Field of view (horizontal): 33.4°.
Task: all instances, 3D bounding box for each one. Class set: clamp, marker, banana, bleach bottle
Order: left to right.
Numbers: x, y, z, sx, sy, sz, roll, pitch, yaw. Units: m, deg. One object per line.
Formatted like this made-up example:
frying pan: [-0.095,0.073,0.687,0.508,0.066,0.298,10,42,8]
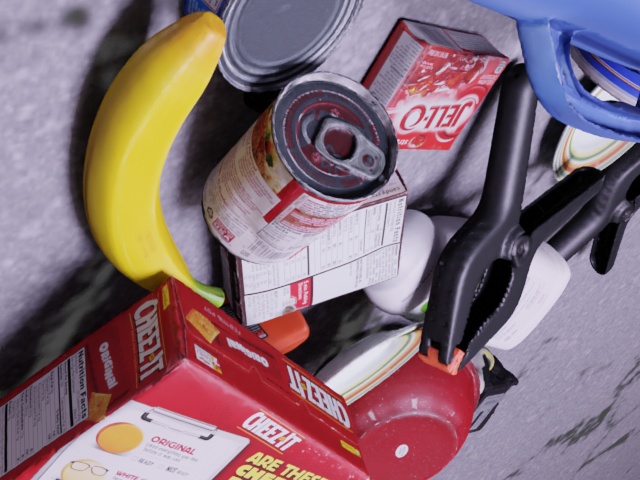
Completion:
banana: [-0.082,-0.032,0.522,0.069,0.037,0.198,-8,142,-12]
marker: [-0.008,-0.065,0.601,0.020,0.020,0.121,-47,151,10]
bleach bottle: [0.104,0.021,0.817,0.102,0.068,0.250,-55,147,9]
clamp: [0.136,0.000,0.762,0.164,0.036,0.210,28,85,-50]
clamp: [0.268,-0.029,0.971,0.120,0.039,0.172,2,129,-53]

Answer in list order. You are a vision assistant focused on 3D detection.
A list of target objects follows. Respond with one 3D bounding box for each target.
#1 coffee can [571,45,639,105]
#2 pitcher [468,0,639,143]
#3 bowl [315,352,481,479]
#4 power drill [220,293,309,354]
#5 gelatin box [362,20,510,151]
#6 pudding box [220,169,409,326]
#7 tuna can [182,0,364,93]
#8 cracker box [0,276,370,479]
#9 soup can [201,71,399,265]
coffee can: [0.242,-0.159,0.689,0.102,0.103,0.140,-10,138,-44]
pitcher: [0.137,-0.150,0.540,0.242,0.149,0.145,1,143,-47]
bowl: [0.063,0.157,0.888,0.162,0.055,0.162,-6,128,-8]
power drill: [-0.072,0.116,0.735,0.184,0.057,0.188,-20,144,-41]
gelatin box: [0.065,-0.090,0.643,0.089,0.030,0.073,-3,134,-49]
pudding box: [-0.004,0.001,0.654,0.113,0.039,0.090,-19,145,-14]
tuna can: [-0.021,-0.113,0.501,0.086,0.034,0.086,-30,150,-20]
cracker box: [-0.107,0.133,0.612,0.214,0.072,0.164,-35,132,16]
soup can: [-0.014,-0.033,0.550,0.068,0.068,0.102,-22,172,-32]
